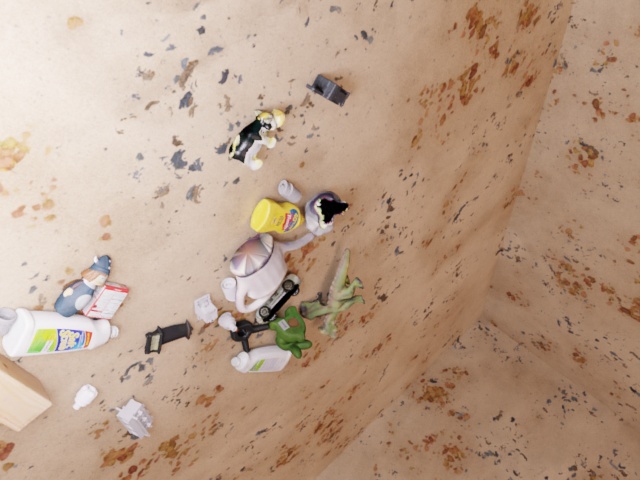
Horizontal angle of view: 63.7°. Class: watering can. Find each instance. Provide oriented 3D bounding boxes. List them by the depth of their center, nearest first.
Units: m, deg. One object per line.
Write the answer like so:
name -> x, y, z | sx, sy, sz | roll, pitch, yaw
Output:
watering can -> -0.147, 0.058, 1.543 | 0.105, 0.353, 0.219 | 24, -26, 29

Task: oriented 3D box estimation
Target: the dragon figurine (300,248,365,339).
dragon figurine -> 0.035, 0.220, 1.932 | 0.245, 0.401, 0.124 | -30, 43, -19

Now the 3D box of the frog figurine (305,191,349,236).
frog figurine -> 0.005, -0.082, 1.623 | 0.122, 0.139, 0.158 | 32, -18, -9
